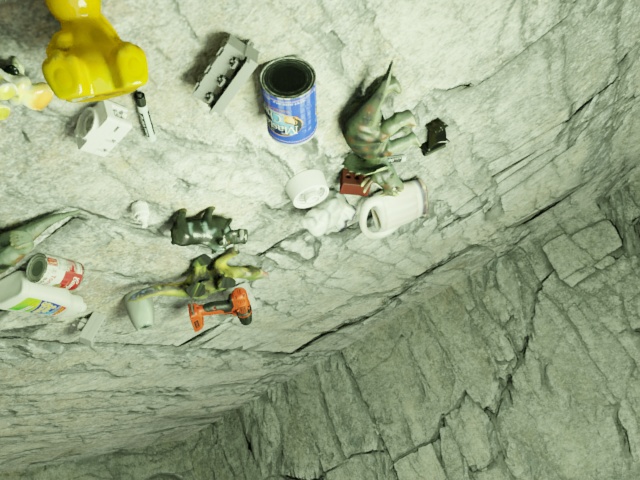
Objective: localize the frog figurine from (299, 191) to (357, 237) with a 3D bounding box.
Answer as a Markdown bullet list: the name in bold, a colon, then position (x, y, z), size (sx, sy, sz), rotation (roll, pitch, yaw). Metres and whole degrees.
- **frog figurine**: position (0.004, -0.070, 1.400), size (0.160, 0.123, 0.136), rotation (-7, 172, -32)

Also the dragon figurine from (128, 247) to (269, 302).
- **dragon figurine**: position (-0.346, 0.137, 1.520), size (0.412, 0.124, 0.238), rotation (-14, 161, -19)

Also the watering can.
- **watering can**: position (0.220, -0.122, 1.530), size (0.225, 0.106, 0.339), rotation (-21, 145, -11)
